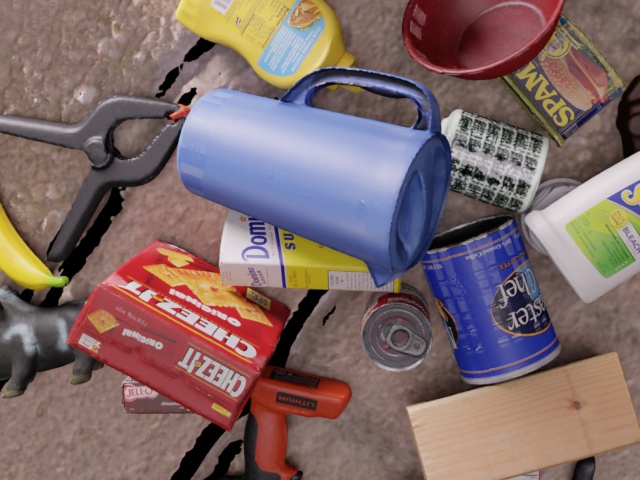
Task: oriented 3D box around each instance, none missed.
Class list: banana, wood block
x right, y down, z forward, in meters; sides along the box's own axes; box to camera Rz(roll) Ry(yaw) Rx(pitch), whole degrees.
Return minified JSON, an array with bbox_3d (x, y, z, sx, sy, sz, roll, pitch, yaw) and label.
[{"bbox_3d":[-0.328,-0.020,1.099,0.070,0.037,0.198,-37,86,22],"label":"banana"},{"bbox_3d":[0.195,0.181,1.046,0.206,0.090,0.091,-15,81,1],"label":"wood block"}]

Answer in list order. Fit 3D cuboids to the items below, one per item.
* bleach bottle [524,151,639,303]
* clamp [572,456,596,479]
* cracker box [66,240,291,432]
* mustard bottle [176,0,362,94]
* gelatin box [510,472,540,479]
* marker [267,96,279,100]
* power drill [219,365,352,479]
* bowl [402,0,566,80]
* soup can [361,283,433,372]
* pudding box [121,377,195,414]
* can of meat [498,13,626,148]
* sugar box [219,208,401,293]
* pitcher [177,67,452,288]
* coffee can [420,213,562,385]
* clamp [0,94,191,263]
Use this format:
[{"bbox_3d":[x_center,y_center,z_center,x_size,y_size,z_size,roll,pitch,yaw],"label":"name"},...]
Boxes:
[{"bbox_3d":[0.319,-0.051,0.977,0.251,0.068,0.102,-36,97,8],"label":"bleach bottle"},{"bbox_3d":[0.277,0.317,1.108,0.120,0.039,0.172,33,106,3],"label":"clamp"},{"bbox_3d":[-0.123,0.080,1.013,0.164,0.213,0.072,28,102,0],"label":"cracker box"},{"bbox_3d":[-0.037,-0.203,1.039,0.191,0.058,0.096,34,98,-1],"label":"mustard bottle"},{"bbox_3d":[0.190,0.252,1.108,0.073,0.030,0.089,2,98,4],"label":"gelatin box"},{"bbox_3d":[-0.006,-0.105,1.072,0.121,0.020,0.020,37,100,-2],"label":"marker"},{"bbox_3d":[-0.023,0.235,1.109,0.184,0.057,0.188,13,100,3],"label":"power drill"},{"bbox_3d":[0.160,-0.205,0.999,0.162,0.162,0.055,-33,139,9],"label":"bowl"},{"bbox_3d":[0.076,0.084,1.054,0.068,0.102,0.068,1,99,4],"label":"soup can"},{"bbox_3d":[-0.137,0.146,1.089,0.113,0.090,0.039,1,101,4],"label":"pudding box"},{"bbox_3d":[0.230,-0.154,1.026,0.084,0.057,0.102,-40,94,7],"label":"can of meat"},{"bbox_3d":[-0.007,0.001,1.052,0.176,0.093,0.048,3,141,2],"label":"sugar box"},{"bbox_3d":[-0.005,-0.074,0.995,0.243,0.145,0.149,18,57,23],"label":"pitcher"},{"bbox_3d":[0.164,0.057,1.042,0.103,0.102,0.140,-20,97,8],"label":"coffee can"},{"bbox_3d":[-0.223,-0.078,1.086,0.210,0.036,0.164,-18,98,8],"label":"clamp"}]
